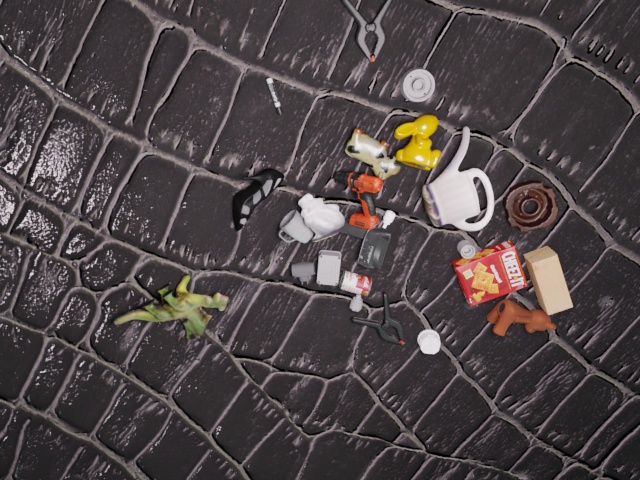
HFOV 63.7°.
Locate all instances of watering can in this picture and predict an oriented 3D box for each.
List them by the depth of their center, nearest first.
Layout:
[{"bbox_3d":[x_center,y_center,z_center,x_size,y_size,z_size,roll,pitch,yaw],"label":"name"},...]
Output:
[{"bbox_3d":[0.438,-0.178,1.684,0.224,0.105,0.344,-19,106,8],"label":"watering can"}]

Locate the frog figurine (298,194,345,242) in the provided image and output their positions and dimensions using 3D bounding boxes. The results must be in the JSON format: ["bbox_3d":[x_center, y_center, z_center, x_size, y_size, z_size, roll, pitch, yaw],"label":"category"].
[{"bbox_3d":[0.005,-0.087,1.727,0.138,0.122,0.158,-26,98,-24],"label":"frog figurine"}]

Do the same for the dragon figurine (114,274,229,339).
[{"bbox_3d":[-0.514,0.276,1.867,0.408,0.124,0.239,-29,112,12],"label":"dragon figurine"}]
